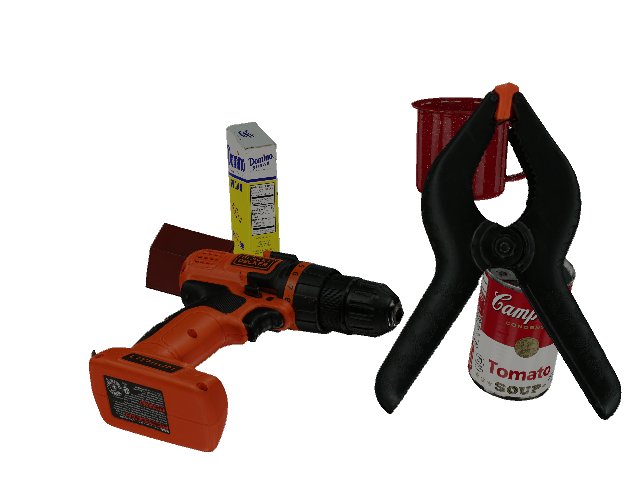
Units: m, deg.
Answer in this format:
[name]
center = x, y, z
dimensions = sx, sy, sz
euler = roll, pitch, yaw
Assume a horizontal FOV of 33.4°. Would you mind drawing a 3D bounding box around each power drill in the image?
[power drill]
center = -0.056, 0.071, 0.754
dimensions = 0.185, 0.057, 0.187
euler = 7, 28, 29

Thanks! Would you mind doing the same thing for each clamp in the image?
[clamp]
center = 0.080, 0.010, 0.533
dimensions = 0.120, 0.171, 0.039
euler = -7, -5, -5

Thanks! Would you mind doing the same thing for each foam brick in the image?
[foam brick]
center = -0.134, 0.025, 1.092
dimensions = 0.078, 0.051, 0.053
euler = 16, 32, 4

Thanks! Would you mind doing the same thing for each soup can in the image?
[soup can]
center = 0.153, 0.063, 0.821
dimensions = 0.068, 0.102, 0.068
euler = 3, 29, -2

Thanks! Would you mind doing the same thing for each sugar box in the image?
[sugar box]
center = -0.083, -0.048, 1.312
dimensions = 0.048, 0.176, 0.093
euler = -11, 26, -16

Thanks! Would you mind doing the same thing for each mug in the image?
[mug]
center = 0.140, -0.082, 0.964
dimensions = 0.117, 0.081, 0.093
euler = 4, 16, 13
